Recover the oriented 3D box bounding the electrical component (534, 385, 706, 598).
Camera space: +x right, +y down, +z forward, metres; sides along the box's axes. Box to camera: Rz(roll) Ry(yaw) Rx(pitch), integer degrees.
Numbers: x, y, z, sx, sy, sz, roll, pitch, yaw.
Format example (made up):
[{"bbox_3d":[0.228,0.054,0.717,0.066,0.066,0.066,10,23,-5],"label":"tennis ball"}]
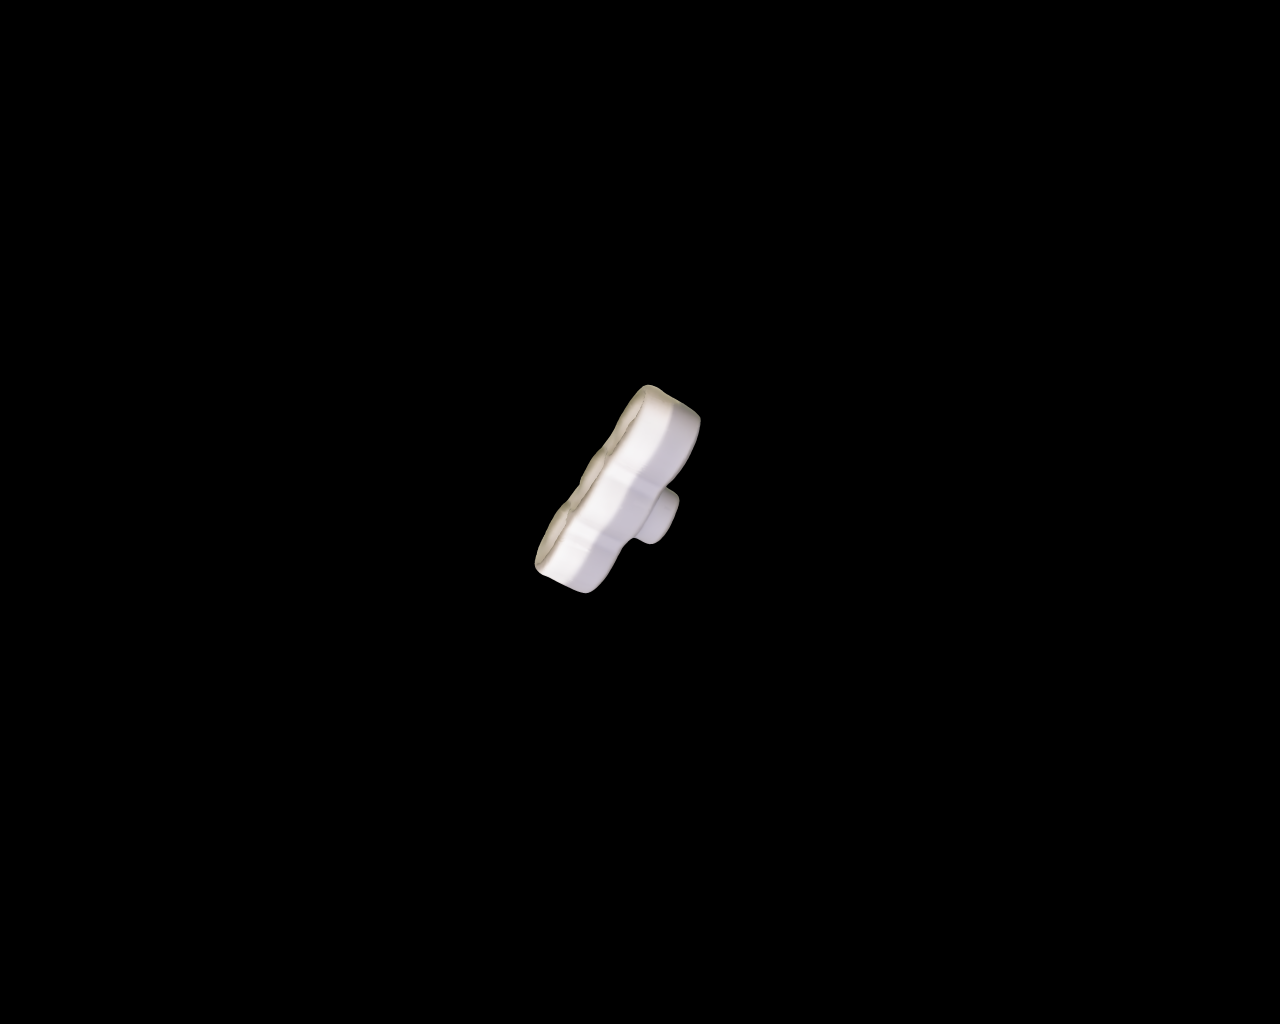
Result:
[{"bbox_3d":[0.001,-0.003,0.650,0.074,0.138,0.052,29,24,-14],"label":"electrical component"}]
